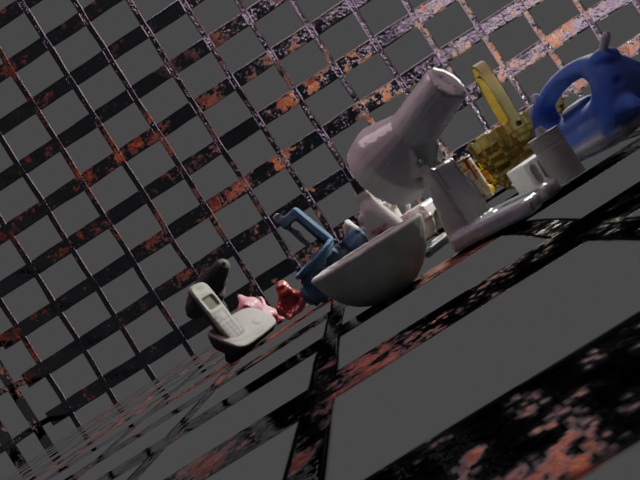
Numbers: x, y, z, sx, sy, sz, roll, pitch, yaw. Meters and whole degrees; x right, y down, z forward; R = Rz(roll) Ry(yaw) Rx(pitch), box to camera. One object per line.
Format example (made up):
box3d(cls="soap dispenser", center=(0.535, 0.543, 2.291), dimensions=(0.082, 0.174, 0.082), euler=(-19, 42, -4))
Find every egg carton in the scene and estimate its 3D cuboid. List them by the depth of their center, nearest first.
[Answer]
box3d(cls="egg carton", center=(0.216, -0.038, 1.234), dimensions=(0.107, 0.069, 0.151), euler=(-33, -1, 32))

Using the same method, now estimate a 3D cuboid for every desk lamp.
box3d(cls="desk lamp", center=(0.158, -0.096, 0.741), dimensions=(0.118, 0.213, 0.203), euler=(-32, -1, -44))

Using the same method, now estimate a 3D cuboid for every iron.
box3d(cls="iron", center=(0.387, -0.198, 0.870), dimensions=(0.119, 0.141, 0.258), euler=(-32, -1, -21))

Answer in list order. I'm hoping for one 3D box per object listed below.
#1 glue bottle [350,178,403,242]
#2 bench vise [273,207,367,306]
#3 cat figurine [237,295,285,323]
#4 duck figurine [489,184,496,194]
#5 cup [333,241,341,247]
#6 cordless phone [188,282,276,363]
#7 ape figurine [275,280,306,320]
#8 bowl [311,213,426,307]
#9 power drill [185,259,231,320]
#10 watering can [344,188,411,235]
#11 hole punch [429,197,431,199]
box3d(cls="glue bottle", center=(0.102, -0.031, 0.985), dimensions=(0.078, 0.173, 0.037), euler=(-33, -1, 25))
box3d(cls="bench vise", center=(0.007, 0.007, 1.259), dimensions=(0.208, 0.219, 0.121), euler=(-32, -1, -25))
box3d(cls="cat figurine", center=(-0.161, 0.180, 1.453), dimensions=(0.067, 0.117, 0.128), euler=(-33, -1, 21))
box3d(cls="duck figurine", center=(0.336, -0.123, 1.285), dimensions=(0.078, 0.086, 0.104), euler=(-32, -1, -17))
box3d(cls="cup", center=(0.032, 0.070, 1.439), dimensions=(0.118, 0.095, 0.091), euler=(-32, -1, -16))
box3d(cls="cordless phone", center=(-0.197, 0.159, 1.264), dimensions=(0.094, 0.185, 0.148), euler=(-33, -1, 35))
box3d(cls="ape figurine", center=(-0.078, 0.141, 1.389), dimensions=(0.078, 0.092, 0.076), euler=(-33, -1, 8))
box3d(cls="bowl", center=(0.076, 0.038, 0.744), dimensions=(0.167, 0.074, 0.167), euler=(-33, -1, 0))
box3d(cls="power drill", center=(-0.231, 0.169, 1.371), dimensions=(0.229, 0.208, 0.076), euler=(-33, -1, 44))
box3d(cls="watering can", center=(0.135, -0.056, 1.396), dimensions=(0.173, 0.194, 0.101), euler=(-33, -1, 8))
box3d(cls="hole punch", center=(0.306, -0.103, 1.472), dimensions=(0.101, 0.091, 0.109), euler=(-33, -1, 22))
